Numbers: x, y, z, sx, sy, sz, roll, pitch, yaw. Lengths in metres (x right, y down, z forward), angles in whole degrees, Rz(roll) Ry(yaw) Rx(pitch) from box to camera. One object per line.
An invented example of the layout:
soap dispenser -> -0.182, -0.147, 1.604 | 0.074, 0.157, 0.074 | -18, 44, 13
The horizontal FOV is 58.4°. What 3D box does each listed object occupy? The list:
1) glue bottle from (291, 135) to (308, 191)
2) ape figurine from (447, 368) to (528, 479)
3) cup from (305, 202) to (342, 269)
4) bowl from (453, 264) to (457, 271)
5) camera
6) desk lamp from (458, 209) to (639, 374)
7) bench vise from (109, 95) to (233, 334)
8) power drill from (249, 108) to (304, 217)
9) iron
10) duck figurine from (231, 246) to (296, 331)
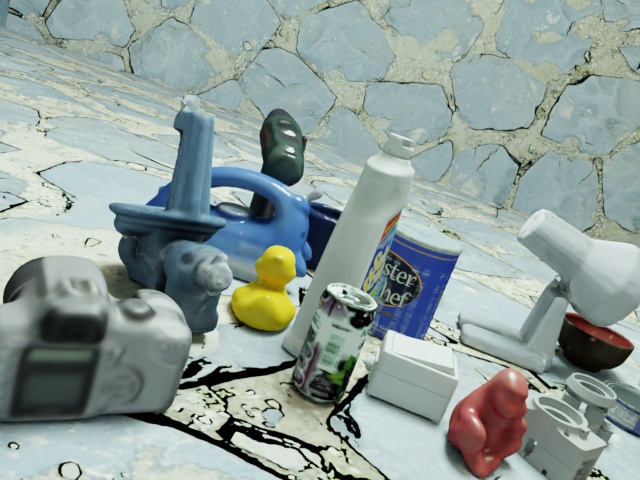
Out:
glue bottle -> -0.054, -0.107, 1.043 | 0.037, 0.173, 0.078 | 14, 16, -19
ape figurine -> 0.164, 0.163, 0.536 | 0.078, 0.092, 0.076 | 15, 16, -15
cup -> 0.008, 0.003, 0.890 | 0.092, 0.095, 0.117 | 8, 19, -37
bowl -> 0.138, 0.041, 0.959 | 0.167, 0.075, 0.167 | 18, 15, -5
camera -> -0.186, 0.059, 0.447 | 0.144, 0.101, 0.136 | 9, 19, -35
desk lamp -> 0.331, 0.076, 0.811 | 0.203, 0.213, 0.118 | 20, 15, 3
bench vise -> -0.128, -0.027, 0.589 | 0.206, 0.220, 0.122 | 29, 18, 31
power drill -> -0.082, -0.097, 0.907 | 0.076, 0.208, 0.229 | 15, 16, -17
iron -> -0.125, -0.040, 0.788 | 0.258, 0.141, 0.118 | 19, 15, -2
duck figurine -> -0.057, 0.050, 0.666 | 0.077, 0.086, 0.104 | 19, 15, -3
